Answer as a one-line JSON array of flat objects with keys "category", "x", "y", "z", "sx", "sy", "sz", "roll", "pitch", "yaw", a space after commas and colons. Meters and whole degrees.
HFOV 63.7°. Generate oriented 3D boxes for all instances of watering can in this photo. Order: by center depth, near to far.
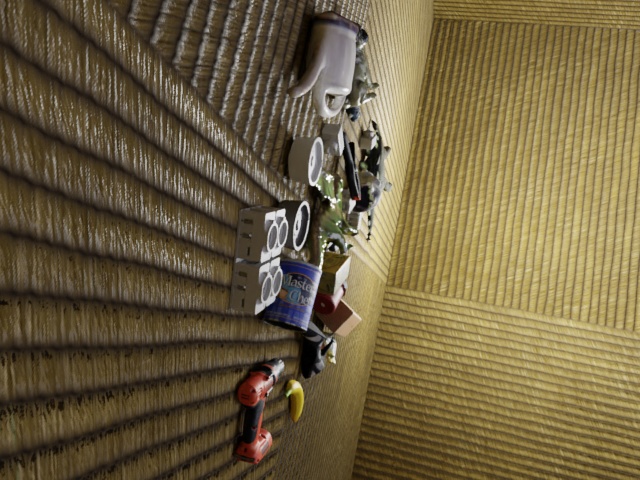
[{"category": "watering can", "x": 0.012, "y": -0.383, "z": 1.115, "sx": 0.350, "sy": 0.104, "sz": 0.223, "roll": -25, "pitch": 121, "yaw": -72}]

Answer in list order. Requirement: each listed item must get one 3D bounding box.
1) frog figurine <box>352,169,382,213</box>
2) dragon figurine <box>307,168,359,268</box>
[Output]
[{"category": "frog figurine", "x": 0.150, "y": -0.170, "z": 1.787, "sx": 0.135, "sy": 0.122, "sz": 0.162, "roll": -51, "pitch": -172, "yaw": 23}, {"category": "dragon figurine", "x": 0.004, "y": -0.069, "z": 1.362, "sx": 0.417, "sy": 0.122, "sz": 0.239, "roll": -55, "pitch": 134, "yaw": -64}]
